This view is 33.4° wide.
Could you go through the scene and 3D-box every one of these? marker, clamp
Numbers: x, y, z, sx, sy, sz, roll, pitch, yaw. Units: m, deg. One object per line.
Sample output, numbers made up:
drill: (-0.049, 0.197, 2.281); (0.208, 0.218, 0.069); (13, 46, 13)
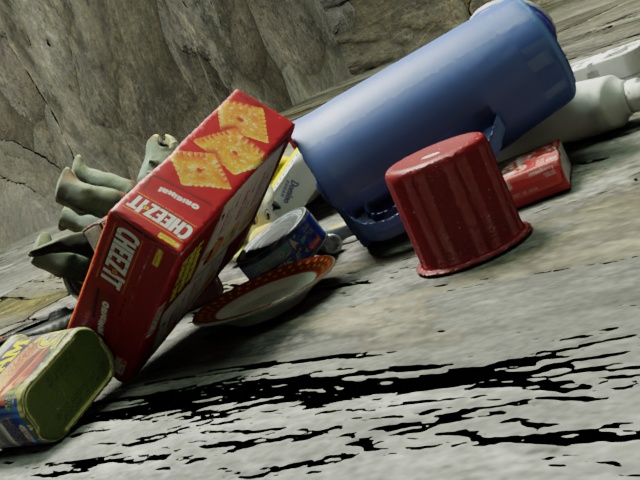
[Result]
marker: (-0.007, 0.001, 1.061); (0.020, 0.020, 0.121); (-27, 11, -16)
clamp: (-0.274, 0.090, 1.169); (0.171, 0.039, 0.120); (-18, 3, -6)

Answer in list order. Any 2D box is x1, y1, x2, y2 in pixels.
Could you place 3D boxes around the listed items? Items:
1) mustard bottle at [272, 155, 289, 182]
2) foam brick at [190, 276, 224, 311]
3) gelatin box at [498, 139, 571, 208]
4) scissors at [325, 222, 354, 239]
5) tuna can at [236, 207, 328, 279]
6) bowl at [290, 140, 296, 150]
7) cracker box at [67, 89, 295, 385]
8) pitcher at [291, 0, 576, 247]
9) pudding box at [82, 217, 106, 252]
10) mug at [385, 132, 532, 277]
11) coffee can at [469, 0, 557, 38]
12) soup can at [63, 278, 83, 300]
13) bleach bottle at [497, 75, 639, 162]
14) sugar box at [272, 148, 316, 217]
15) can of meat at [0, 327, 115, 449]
mustard bottle: (-0.063, -0.096, 1.559); (0.096, 0.058, 0.192); (-6, 7, -8)
foam brick: (-0.136, 0.027, 1.056); (0.051, 0.078, 0.053); (-25, 10, 3)
gelatin box: (0.172, -0.053, 0.902); (0.073, 0.030, 0.089); (-21, 10, 19)
scissors: (0.082, -0.029, 1.022); (0.096, 0.016, 0.202); (-28, 10, -37)
tuna can: (-0.036, 0.008, 0.998); (0.086, 0.033, 0.086); (-36, 14, 10)
bowl: (0.023, -0.147, 1.574); (0.162, 0.055, 0.162); (-4, 5, 0)
cracker box: (-0.115, -0.008, 0.893); (0.213, 0.072, 0.164); (-53, -7, -50)
pitcher: (0.104, -0.103, 0.951); (0.243, 0.149, 0.145); (-33, -10, 7)
pudding box: (-0.179, 0.017, 1.103); (0.089, 0.113, 0.039); (-33, 5, -43)
mug: (0.101, -0.032, 0.808); (0.093, 0.081, 0.117); (-22, 10, 14)
coffee can: (0.199, -0.179, 1.143); (0.103, 0.102, 0.140); (-18, 36, 30)
soup can: (-0.275, 0.033, 1.370); (0.069, 0.068, 0.102); (-19, 11, 25)
bleach bottle: (0.194, -0.108, 1.033); (0.251, 0.068, 0.102); (-14, 5, 32)
sugar box: (-0.031, -0.070, 1.307); (0.093, 0.048, 0.176); (-56, 3, 9)
can of meat: (-0.219, 0.115, 0.824); (0.084, 0.057, 0.102); (-12, 28, 36)
